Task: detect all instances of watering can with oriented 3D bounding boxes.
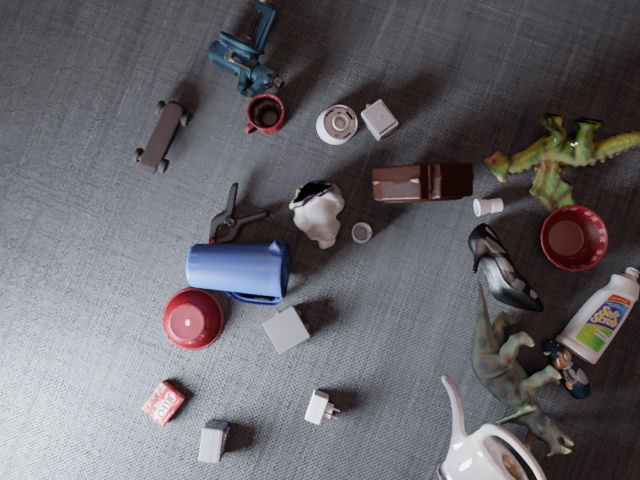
[{"bbox_3d":[0.362,0.506,1.210,0.352,0.104,0.221,47,113,21],"label":"watering can"}]

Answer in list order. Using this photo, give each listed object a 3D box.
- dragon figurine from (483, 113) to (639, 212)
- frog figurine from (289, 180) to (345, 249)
[{"bbox_3d":[0.619,-0.184,1.274,0.410,0.123,0.240,11,105,5],"label":"dragon figurine"},{"bbox_3d":[0.004,-0.065,1.291,0.138,0.124,0.156,-34,123,-7],"label":"frog figurine"}]
